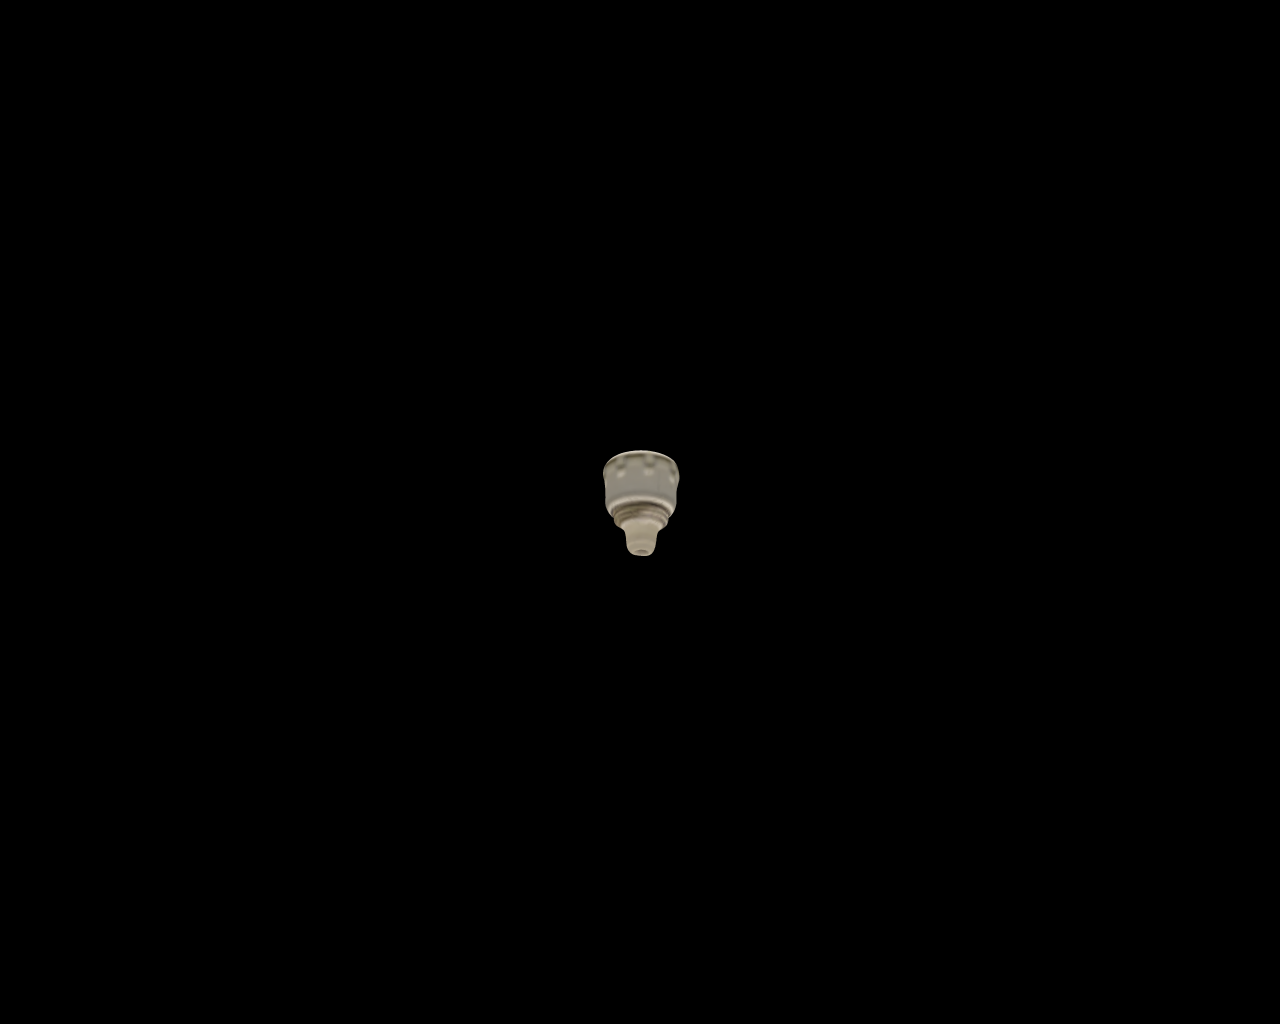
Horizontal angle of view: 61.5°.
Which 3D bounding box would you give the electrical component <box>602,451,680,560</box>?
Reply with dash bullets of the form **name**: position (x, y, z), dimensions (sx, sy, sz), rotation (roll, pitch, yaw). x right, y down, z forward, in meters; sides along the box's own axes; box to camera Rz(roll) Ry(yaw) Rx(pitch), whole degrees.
- **electrical component**: position (0.001, -0.003, 0.650), dimensions (0.048, 0.062, 0.048), rotation (0, -25, 0)
